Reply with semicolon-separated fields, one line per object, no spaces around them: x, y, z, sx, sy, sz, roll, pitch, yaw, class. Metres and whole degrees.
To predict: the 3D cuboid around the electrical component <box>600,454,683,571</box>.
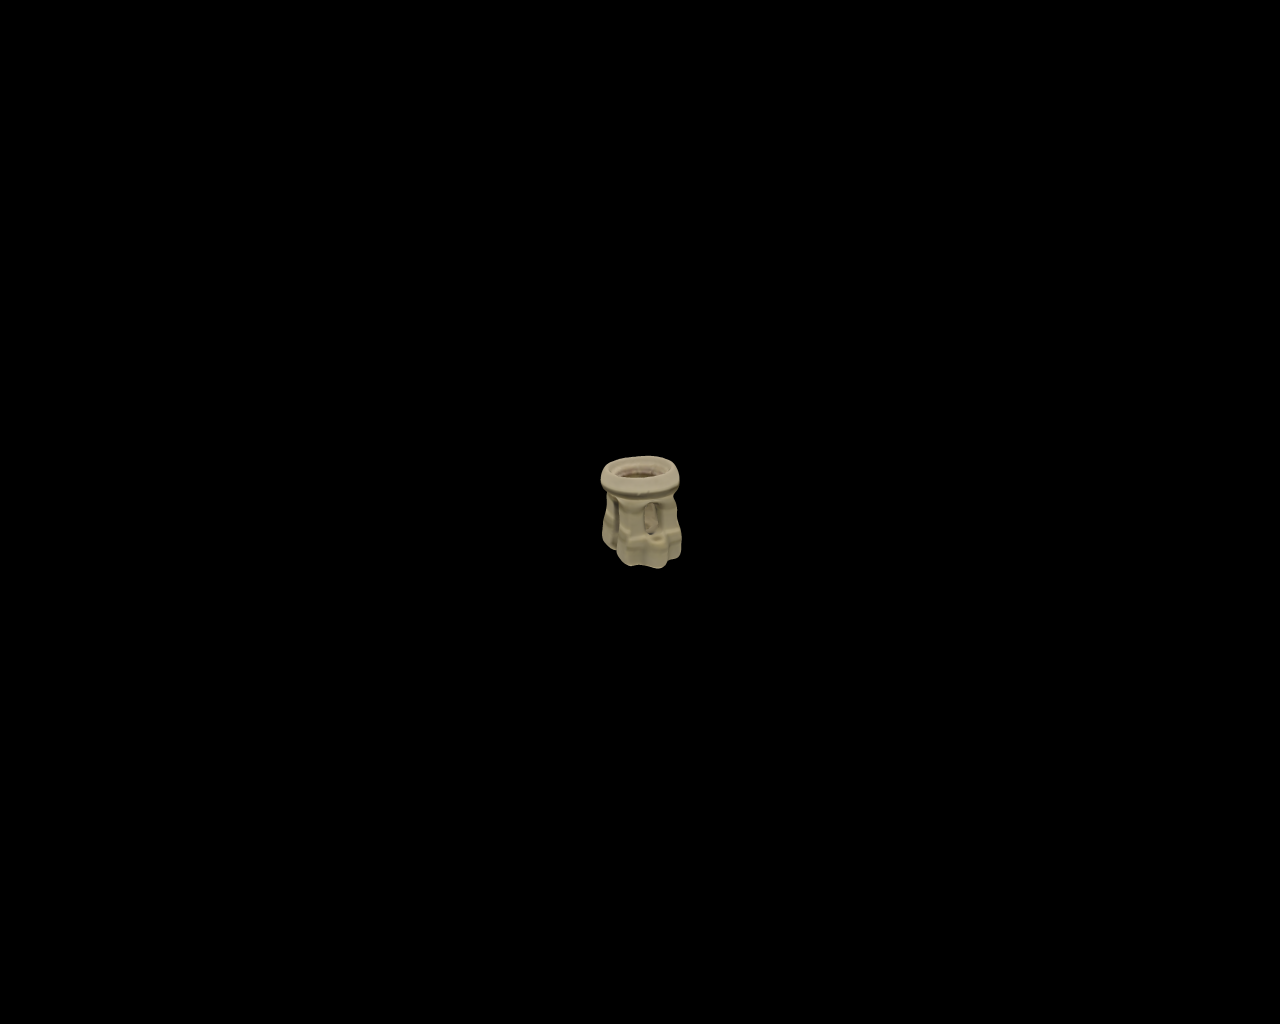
0.001;-0.003;0.650;0.048;0.055;0.066;-10;24;-22;electrical component
